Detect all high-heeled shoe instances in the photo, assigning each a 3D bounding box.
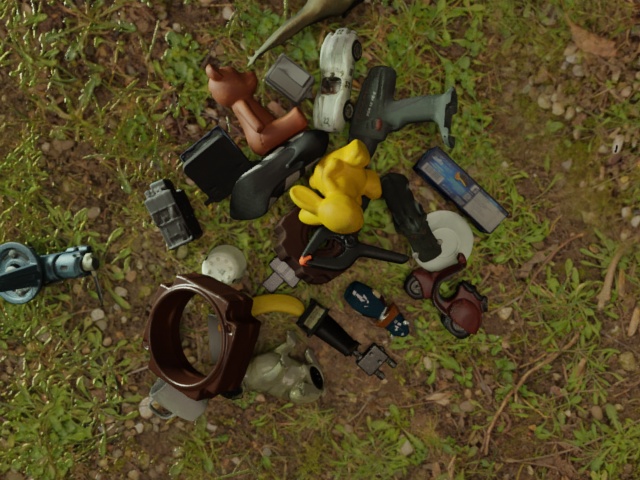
[{"bbox_3d":[-0.083,-0.131,1.061,0.249,0.145,0.086,-31,104,42],"label":"high-heeled shoe"}]

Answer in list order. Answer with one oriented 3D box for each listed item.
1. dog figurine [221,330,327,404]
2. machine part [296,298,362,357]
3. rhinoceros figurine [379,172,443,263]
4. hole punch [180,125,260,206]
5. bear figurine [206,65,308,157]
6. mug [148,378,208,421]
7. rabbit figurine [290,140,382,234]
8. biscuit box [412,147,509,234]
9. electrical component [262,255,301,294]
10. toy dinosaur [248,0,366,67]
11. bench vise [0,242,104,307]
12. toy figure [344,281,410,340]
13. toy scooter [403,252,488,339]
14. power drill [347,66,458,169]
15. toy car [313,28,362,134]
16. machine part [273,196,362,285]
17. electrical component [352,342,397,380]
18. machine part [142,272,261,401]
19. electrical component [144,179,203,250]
[{"bbox_3d":[-0.103,0.296,1.107,0.190,0.121,0.172,-31,101,21],"label":"dog figurine"},{"bbox_3d":[0.020,0.187,1.102,0.139,0.039,0.084,37,57,-6],"label":"machine part"},{"bbox_3d":[0.179,-0.047,1.057,0.073,0.112,0.190,-27,85,2],"label":"rhinoceros figurine"},{"bbox_3d":[-0.205,-0.151,1.067,0.142,0.092,0.115,-39,126,0],"label":"hole punch"},{"bbox_3d":[-0.124,-0.264,1.035,0.132,0.120,0.196,-30,90,-2],"label":"bear figurine"},{"bbox_3d":[-0.292,0.328,1.106,0.109,0.081,0.107,-45,103,-1],"label":"mug"},{"bbox_3d":[0.030,-0.081,0.970,0.162,0.173,0.121,-10,138,8],"label":"rabbit figurine"},{"bbox_3d":[0.280,-0.100,1.079,0.202,0.063,0.059,42,94,-4],"label":"biscuit box"},{"bbox_3d":[-0.070,0.061,1.099,0.119,0.048,0.075,-41,94,2],"label":"electrical component"},{"bbox_3d":[0.051,-0.469,0.973,0.471,0.198,0.105,-34,96,2],"label":"toy dinosaur"},{"bbox_3d":[-0.547,0.065,1.008,0.224,0.240,0.128,7,99,15],"label":"bench vise"},{"bbox_3d":[0.122,0.143,1.103,0.154,0.064,0.058,37,57,-8],"label":"toy figure"},{"bbox_3d":[0.274,0.105,1.089,0.184,0.075,0.135,42,102,-1],"label":"toy scooter"},{"bbox_3d":[0.157,-0.217,1.038,0.208,0.086,0.232,7,89,29],"label":"power drill"},{"bbox_3d":[0.032,-0.309,1.044,0.074,0.056,0.201,12,97,38],"label":"toy car"},{"bbox_3d":[-0.002,-0.003,1.058,0.179,0.056,0.179,4,77,-18],"label":"machine part"},{"bbox_3d":[0.112,0.249,1.130,0.094,0.021,0.063,41,93,-3],"label":"electrical component"},{"bbox_3d":[-0.224,0.175,0.992,0.201,0.087,0.201,23,97,27],"label":"machine part"},{"bbox_3d":[-0.287,-0.052,1.051,0.058,0.115,0.134,-24,97,0],"label":"electrical component"}]
